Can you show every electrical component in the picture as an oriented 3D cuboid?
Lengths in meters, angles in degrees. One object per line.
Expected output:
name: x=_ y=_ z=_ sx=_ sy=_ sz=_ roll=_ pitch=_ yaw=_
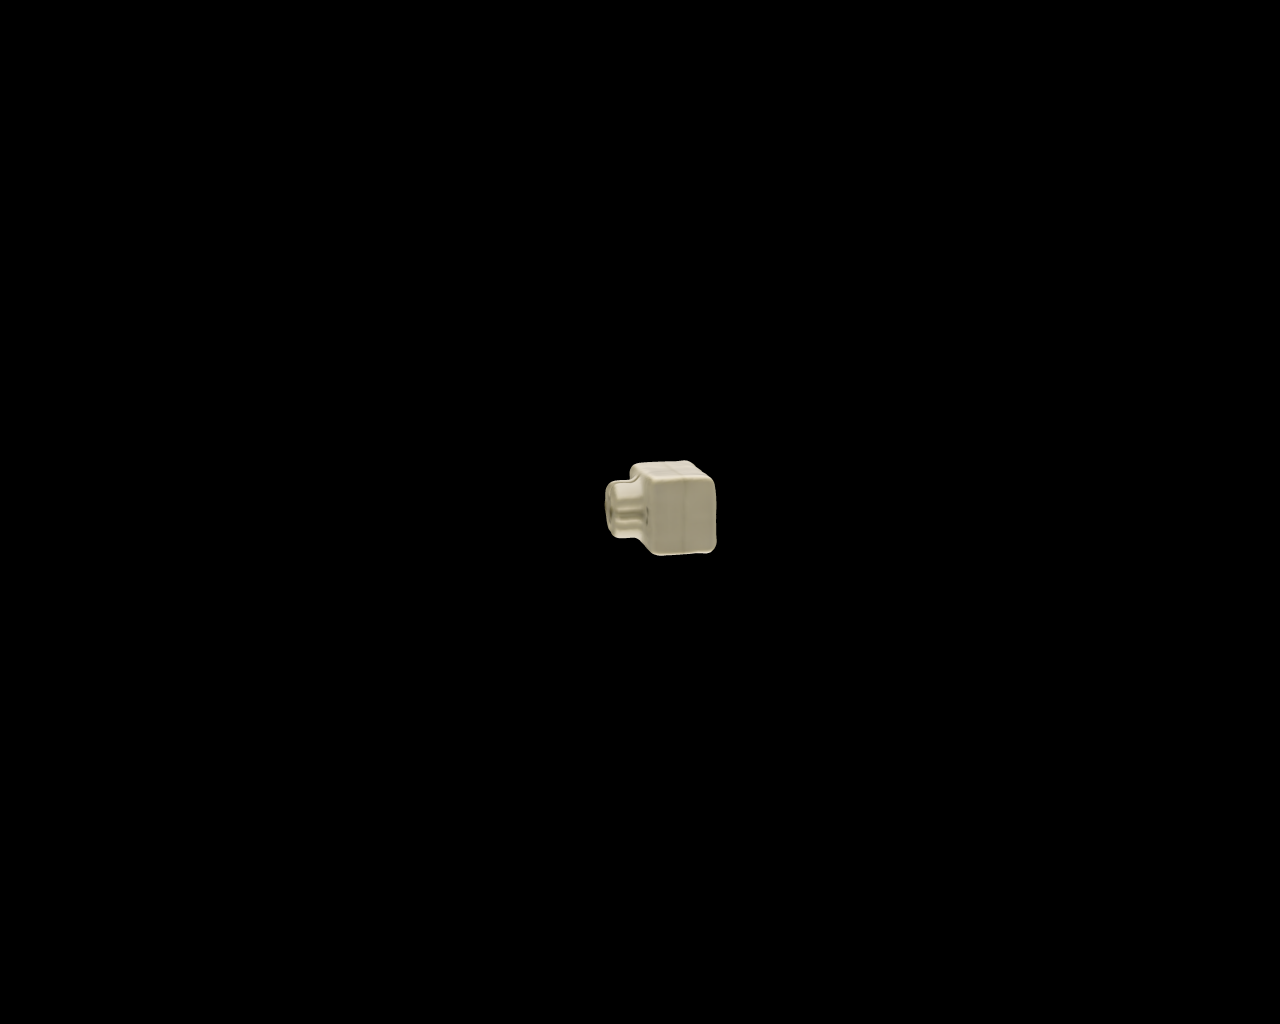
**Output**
electrical component: x=0.001 y=-0.003 z=0.650 sx=0.077 sy=0.047 sz=0.066 roll=-2 pitch=12 yaw=-11
